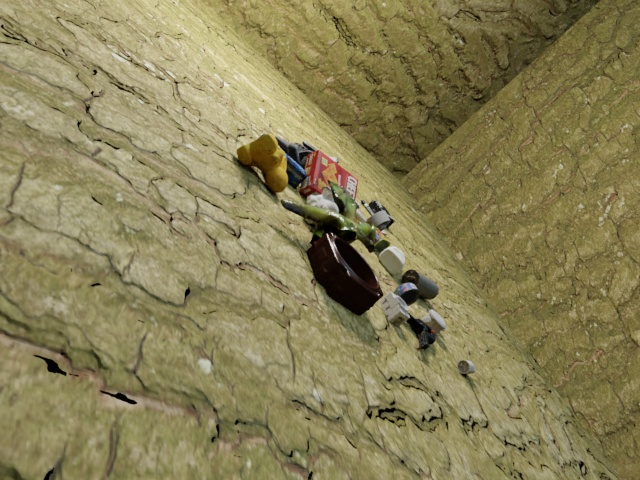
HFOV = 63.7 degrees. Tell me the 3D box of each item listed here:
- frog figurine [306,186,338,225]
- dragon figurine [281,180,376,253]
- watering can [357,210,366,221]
[{"bbox_3d":[0.005,-0.083,1.642,0.137,0.121,0.162,54,50,-8],"label":"frog figurine"},{"bbox_3d":[0.044,-0.080,1.538,0.405,0.121,0.249,38,33,-31],"label":"dragon figurine"},{"bbox_3d":[0.073,-0.192,2.015,0.344,0.103,0.229,44,19,-21],"label":"watering can"}]
